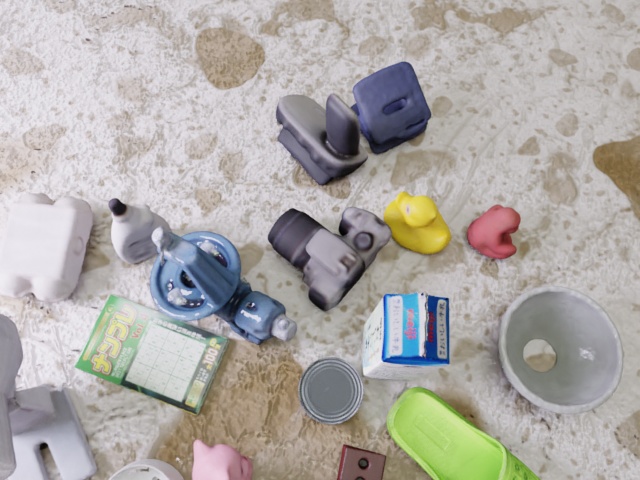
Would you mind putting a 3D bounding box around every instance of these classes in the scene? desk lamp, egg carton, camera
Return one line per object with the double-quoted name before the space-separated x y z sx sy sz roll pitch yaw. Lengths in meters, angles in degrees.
"desk lamp" -0.359 0.196 0.645 0.118 0.213 0.203 -27 76 -11
"egg carton" -0.373 0.009 0.780 0.107 0.069 0.150 5 72 -2
"camera" 0.007 0.003 0.789 0.136 0.101 0.143 38 74 9

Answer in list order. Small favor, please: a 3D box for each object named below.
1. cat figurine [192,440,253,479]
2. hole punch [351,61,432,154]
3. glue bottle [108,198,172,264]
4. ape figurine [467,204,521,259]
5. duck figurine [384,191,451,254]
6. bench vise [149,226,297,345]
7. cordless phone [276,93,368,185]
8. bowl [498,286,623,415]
"cat figurine" -0.113 0.298 0.678 0.067 0.118 0.128 -9 73 -6
"hole punch" 0.110 -0.200 0.865 0.109 0.091 0.101 -28 76 -11
"glue bottle" -0.241 -0.018 0.742 0.078 0.173 0.037 -25 75 -11
"ape figurine" 0.255 -0.018 0.815 0.076 0.092 0.078 11 72 0
"duck figurine" 0.144 -0.030 0.816 0.104 0.086 0.077 38 74 9
"bench vise" -0.120 0.046 0.705 0.207 0.220 0.121 12 72 1
"cordless phone" 0.004 -0.171 0.800 0.147 0.185 0.094 43 75 10
"bowl" 0.311 0.150 0.774 0.167 0.075 0.167 1 72 -3
